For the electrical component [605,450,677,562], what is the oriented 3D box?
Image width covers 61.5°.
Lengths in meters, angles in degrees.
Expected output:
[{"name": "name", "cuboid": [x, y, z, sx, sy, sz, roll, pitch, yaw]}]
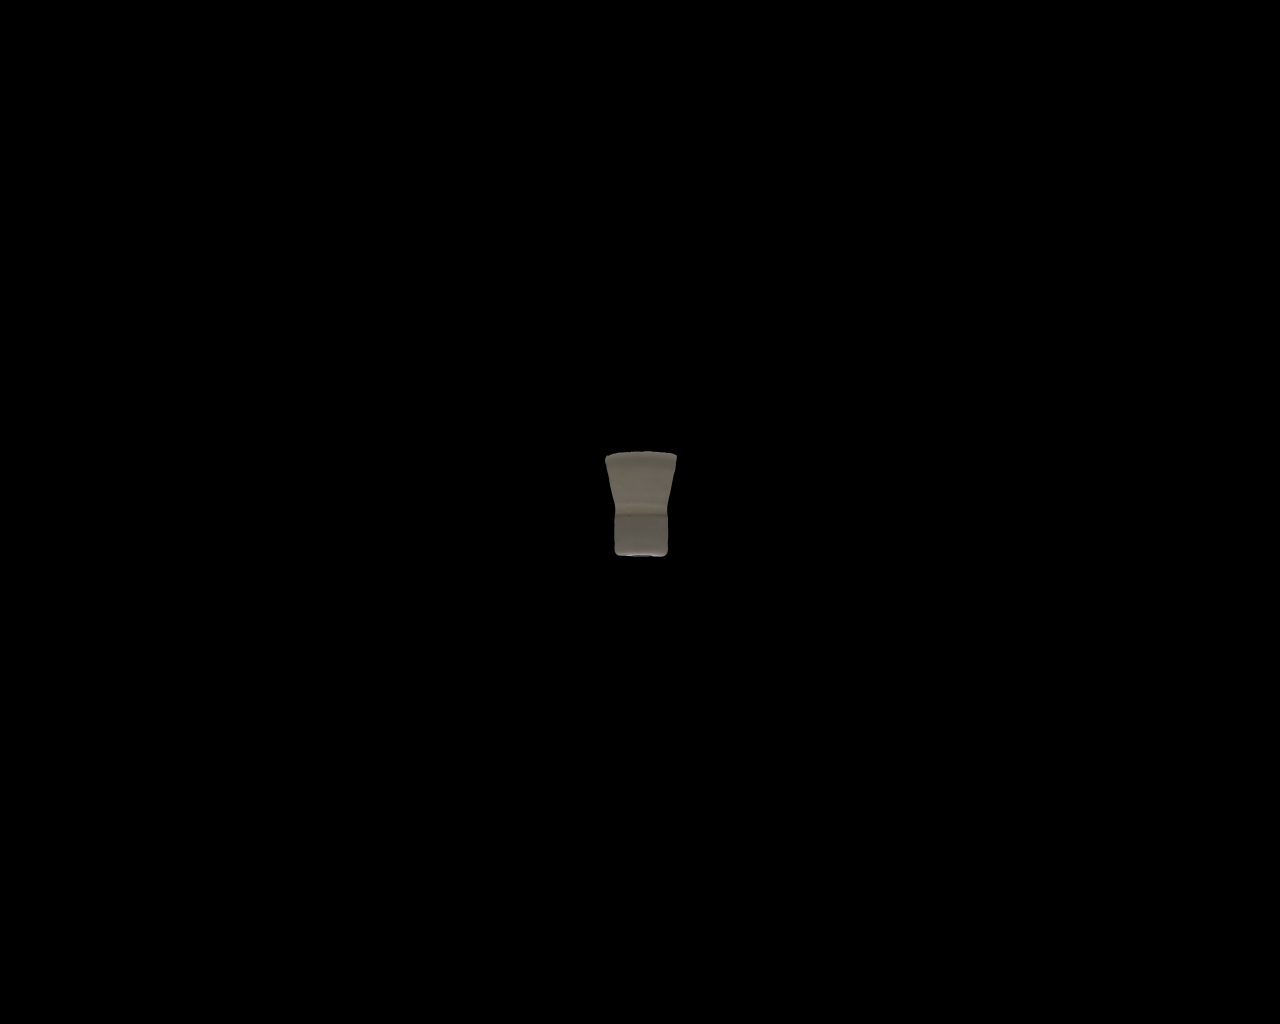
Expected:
[{"name": "electrical component", "cuboid": [0.001, -0.003, 0.650, 0.044, 0.065, 0.044, 0, -4, 0]}]
